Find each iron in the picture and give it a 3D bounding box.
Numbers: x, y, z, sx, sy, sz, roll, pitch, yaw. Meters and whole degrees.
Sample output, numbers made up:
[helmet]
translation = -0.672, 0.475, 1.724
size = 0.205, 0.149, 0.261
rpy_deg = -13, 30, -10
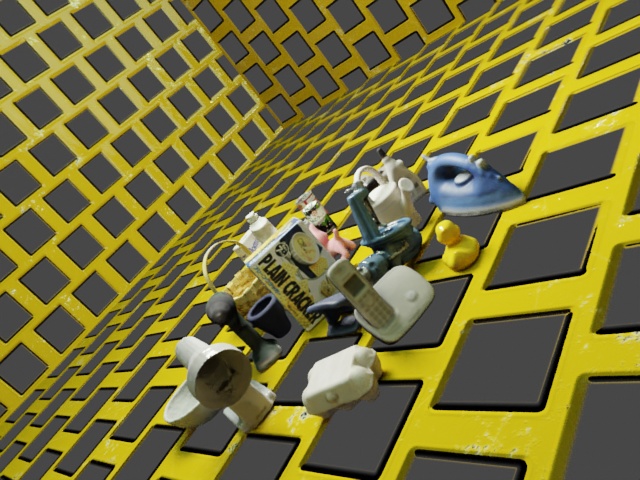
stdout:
[iron]
translation = 0.319, -0.136, 1.232
size = 0.119, 0.142, 0.257
rpy_deg = -45, 19, -14

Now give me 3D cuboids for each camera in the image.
[camera]
translation = 0.152, -0.153, 1.654
size = 0.143, 0.101, 0.136
rpy_deg = -43, 19, -8

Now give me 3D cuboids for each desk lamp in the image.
[desk lamp]
translation = -0.192, 0.283, 1.138
size = 0.118, 0.214, 0.202
rpy_deg = -47, 20, -20

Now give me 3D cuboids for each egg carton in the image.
[egg carton]
translation = 0.038, 0.250, 1.000
size = 0.150, 0.069, 0.107
rpy_deg = -30, 21, 27

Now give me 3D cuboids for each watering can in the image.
[watering can]
translation = 0.157, -0.099, 1.374
size = 0.172, 0.194, 0.101
rpy_deg = -29, 22, 29

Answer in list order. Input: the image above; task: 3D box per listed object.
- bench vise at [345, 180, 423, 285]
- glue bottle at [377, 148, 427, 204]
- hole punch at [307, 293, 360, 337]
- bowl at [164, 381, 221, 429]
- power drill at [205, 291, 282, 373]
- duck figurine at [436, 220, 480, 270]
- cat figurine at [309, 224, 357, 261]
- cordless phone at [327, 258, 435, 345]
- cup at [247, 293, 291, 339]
[bench vise]
translation = 0.122, -0.010, 1.195
size = 0.121, 0.220, 0.207
rpy_deg = -28, 22, 31
[glue bottle]
translation = 0.202, -0.171, 1.486
size = 0.078, 0.173, 0.037
rpy_deg = -39, 19, 3
[hole punch]
translation = 0.040, 0.140, 1.213
size = 0.108, 0.091, 0.101
rpy_deg = -20, 27, 45
[bowl]
translation = -0.270, 0.368, 1.308
size = 0.167, 0.075, 0.167
rpy_deg = -35, 19, 14
[power drill]
translation = -0.183, 0.201, 1.315
size = 0.076, 0.209, 0.229
rpy_deg = -42, 19, -6
[duck figurine]
translation = 0.259, 0.003, 1.116
size = 0.077, 0.086, 0.104
rpy_deg = -33, 20, 21
[cat figurine]
translation = 0.014, 0.005, 1.529
size = 0.127, 0.118, 0.067
rpy_deg = -21, 27, 44
[cordless phone]
translation = 0.110, 0.086, 1.055
size = 0.148, 0.185, 0.094
rpy_deg = -46, 20, -18
[cup]
translation = -0.107, 0.182, 1.391
size = 0.118, 0.095, 0.091
rpy_deg = -49, 21, -25
